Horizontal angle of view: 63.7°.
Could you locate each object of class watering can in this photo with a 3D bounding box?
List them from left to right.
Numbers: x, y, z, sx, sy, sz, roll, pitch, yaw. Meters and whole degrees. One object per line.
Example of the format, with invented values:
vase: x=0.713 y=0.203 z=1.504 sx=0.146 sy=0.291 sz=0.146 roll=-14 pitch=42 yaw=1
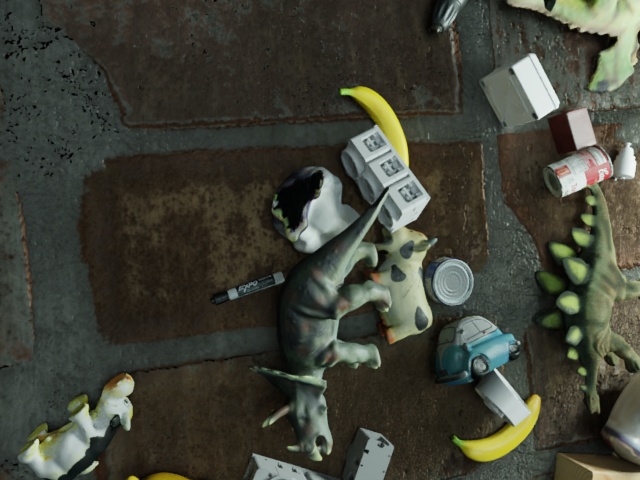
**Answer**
watering can: x=0.612 y=0.308 z=0.957 sx=0.225 sy=0.105 sz=0.343 roll=-56 pitch=138 yaw=-3

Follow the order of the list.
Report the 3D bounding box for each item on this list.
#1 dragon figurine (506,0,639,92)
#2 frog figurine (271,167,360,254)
dragon figurine: x=0.564 y=-0.414 z=1.021 sx=0.411 sy=0.123 sz=0.240 roll=-18 pitch=103 yaw=-7
frog figurine: x=0.003 y=-0.043 z=0.845 sx=0.158 sy=0.122 sz=0.138 roll=23 pitch=74 yaw=-52
